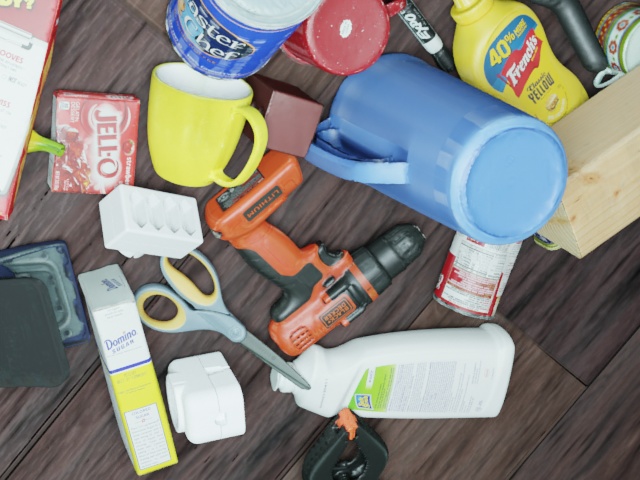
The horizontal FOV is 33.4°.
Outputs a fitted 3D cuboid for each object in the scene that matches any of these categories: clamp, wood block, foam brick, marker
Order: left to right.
[{"bbox_3d":[-0.039,-0.114,0.968,0.051,0.078,0.053,14,104,-26],"label":"foam brick"},{"bbox_3d":[0.017,0.262,1.131,0.164,0.036,0.210,-18,133,-12],"label":"clamp"},{"bbox_3d":[0.093,-0.206,1.014,0.020,0.020,0.121,-44,118,-1],"label":"marker"},{"bbox_3d":[0.237,-0.256,1.031,0.171,0.039,0.120,41,58,-20],"label":"clamp"},{"bbox_3d":[0.293,-0.086,1.028,0.206,0.091,0.090,-35,123,-9],"label":"wood block"}]

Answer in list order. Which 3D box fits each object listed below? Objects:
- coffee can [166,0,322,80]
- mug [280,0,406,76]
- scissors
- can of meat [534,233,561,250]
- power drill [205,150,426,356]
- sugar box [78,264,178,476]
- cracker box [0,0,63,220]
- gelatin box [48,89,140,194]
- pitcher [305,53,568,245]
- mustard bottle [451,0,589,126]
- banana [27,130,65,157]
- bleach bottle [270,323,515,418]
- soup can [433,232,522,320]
[{"bbox_3d":[-0.063,-0.200,0.873,0.102,0.140,0.103,3,80,-19],"label":"coffee can"},{"bbox_3d":[0.023,-0.198,0.956,0.117,0.082,0.093,-20,115,-13],"label":"mug"},{"bbox_3d":[-0.102,0.094,1.037,0.096,0.016,0.201,-34,105,3],"label":"scissors"},{"bbox_3d":[0.247,-0.055,1.109,0.102,0.057,0.084,-42,115,-2],"label":"can of meat"},{"bbox_3d":[-0.007,0.001,1.034,0.184,0.057,0.187,-39,118,-2],"label":"power drill"},{"bbox_3d":[-0.179,0.120,0.996,0.048,0.093,0.176,-15,115,-16],"label":"sugar box"},{"bbox_3d":[-0.300,-0.139,0.839,0.164,0.072,0.214,14,95,-14],"label":"cracker box"},{"bbox_3d":[-0.200,-0.086,0.945,0.073,0.030,0.089,1,110,-22],"label":"gelatin box"},{"bbox_3d":[0.099,-0.078,0.938,0.144,0.243,0.149,38,92,-28],"label":"pitcher"},{"bbox_3d":[0.183,-0.174,1.037,0.096,0.058,0.191,-47,118,-12],"label":"mustard bottle"},{"bbox_3d":[-0.314,-0.043,0.905,0.198,0.037,0.069,-39,81,0],"label":"banana"},{"bbox_3d":[0.073,0.136,1.115,0.250,0.068,0.102,3,108,-19],"label":"bleach bottle"},{"bbox_3d":[0.165,0.022,1.101,0.068,0.069,0.102,12,105,-24],"label":"soup can"}]
